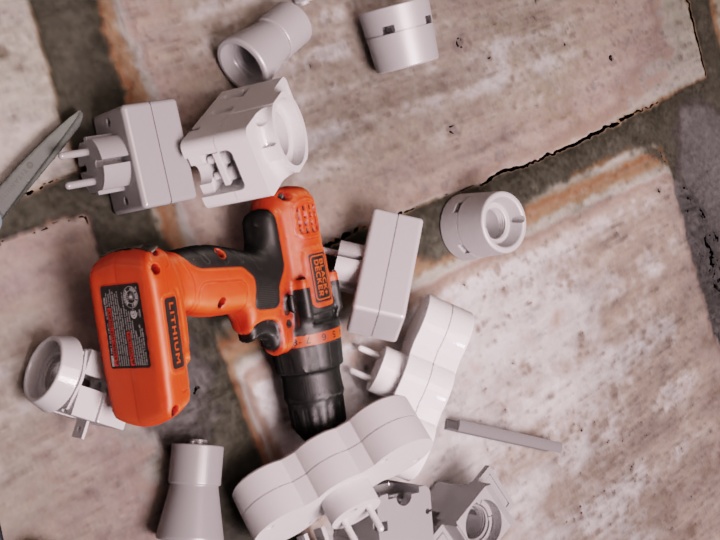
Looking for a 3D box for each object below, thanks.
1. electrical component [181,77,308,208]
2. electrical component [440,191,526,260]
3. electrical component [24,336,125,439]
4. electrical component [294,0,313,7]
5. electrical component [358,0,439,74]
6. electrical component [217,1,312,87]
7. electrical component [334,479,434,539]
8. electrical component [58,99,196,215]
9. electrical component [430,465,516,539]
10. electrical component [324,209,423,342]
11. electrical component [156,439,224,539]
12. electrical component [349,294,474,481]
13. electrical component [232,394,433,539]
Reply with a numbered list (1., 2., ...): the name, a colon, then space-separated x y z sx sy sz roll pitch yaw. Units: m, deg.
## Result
1. electrical component: -0.071 -0.086 0.714 0.089 0.056 0.050 -68 143 -55
2. electrical component: 0.101 -0.037 0.872 0.055 0.047 0.055 3 85 -37
3. electrical component: -0.172 0.069 0.664 0.055 0.048 0.066 27 71 -40
4. electrical component: -0.016 -0.236 0.789 0.096 0.062 0.061 -26 102 -35
5. electrical component: 0.031 -0.179 0.826 0.055 0.055 0.047 -23 105 -35
6. electrical component: -0.064 -0.161 0.762 0.065 0.044 0.044 -49 115 -34
7. electrical component: 0.018 0.203 0.789 0.050 0.056 0.089 -4 89 -37
8. electrical component: -0.154 -0.069 0.685 0.077 0.047 0.065 -15 96 -36
9. electrical component: 0.077 0.193 0.829 0.081 0.064 0.042 -44 110 -31
10. electrical component: 0.000 0.000 0.792 0.076 0.047 0.083 13 63 -1
11. electrical component: -0.109 0.145 0.709 0.044 0.044 0.065 12 75 -36
12. electrical component: 0.028 0.081 0.810 0.074 0.052 0.138 24 72 -6
13. electrical component: -0.011 0.150 0.728 0.138 0.052 0.073 -30 63 -4
